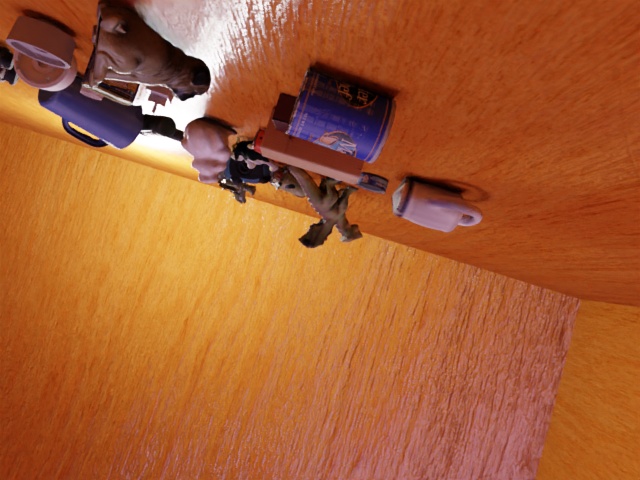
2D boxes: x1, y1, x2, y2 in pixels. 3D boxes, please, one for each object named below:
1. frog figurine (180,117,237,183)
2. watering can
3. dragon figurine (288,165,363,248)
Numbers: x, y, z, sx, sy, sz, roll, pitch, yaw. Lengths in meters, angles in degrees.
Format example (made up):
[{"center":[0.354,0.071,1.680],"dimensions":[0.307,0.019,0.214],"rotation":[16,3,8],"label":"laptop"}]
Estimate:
[{"center":[-0.297,-0.232,1.333],"dimensions":[0.137,0.160,0.122],"rotation":[17,174,2],"label":"frog figurine"},{"center":[0.292,-0.078,1.342],"dimensions":[0.224,0.104,0.346],"rotation":[18,177,2],"label":"watering can"},{"center":[0.005,-0.085,1.690],"dimensions":[0.408,0.243,0.123],"rotation":[18,-179,-42],"label":"dragon figurine"}]
